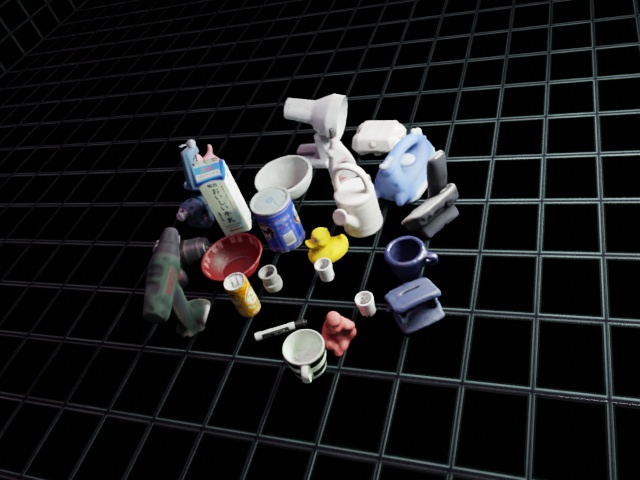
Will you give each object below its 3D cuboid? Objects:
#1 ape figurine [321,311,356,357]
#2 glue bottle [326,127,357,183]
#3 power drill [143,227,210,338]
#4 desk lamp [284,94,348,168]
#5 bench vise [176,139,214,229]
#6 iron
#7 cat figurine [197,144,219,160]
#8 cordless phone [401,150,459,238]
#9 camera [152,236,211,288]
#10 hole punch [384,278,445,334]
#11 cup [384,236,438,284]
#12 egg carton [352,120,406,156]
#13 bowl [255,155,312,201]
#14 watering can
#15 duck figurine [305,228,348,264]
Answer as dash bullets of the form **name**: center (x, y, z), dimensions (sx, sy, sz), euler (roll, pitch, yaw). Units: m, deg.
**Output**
- **ape figurine**: center (0.034, 0.185, 1.192), dimensions (0.078, 0.092, 0.076), euler (-20, 43, 1)
- **glue bottle**: center (0.049, -0.230, 1.543), dimensions (0.078, 0.173, 0.037), euler (-32, 44, -11)
- **power drill**: center (-0.332, 0.115, 1.320), dimensions (0.075, 0.209, 0.229), euler (-9, 44, 13)
- **desk lamp**: center (-0.007, -0.310, 1.615), dimensions (0.202, 0.214, 0.118), euler (1, 47, 22)
- **bench vise**: center (-0.332, -0.152, 1.580), dimensions (0.121, 0.220, 0.207), euler (-8, 45, 14)
- **iron**: center (0.224, -0.209, 1.477), dimensions (0.118, 0.142, 0.259), euler (15, 54, 33)
- **cat figurine**: center (-0.368, -0.239, 1.756), dimensions (0.067, 0.118, 0.128), euler (21, 57, 36)
- **cordless phone**: center (0.250, -0.111, 1.336), dimensions (0.148, 0.185, 0.093), euler (-42, 47, -20)
- **camera**: center (-0.357, 0.043, 1.482), dimensions (0.136, 0.101, 0.143), euler (-14, 43, 8)
- **hole punch**: center (0.191, 0.125, 1.192), dimensions (0.108, 0.091, 0.101), euler (-25, 43, -3)
- **cup**: center (0.205, 0.054, 1.255), dimensions (0.117, 0.095, 0.092), euler (6, 49, 26)
- **egg carton**: center (0.167, -0.289, 1.632), dimensions (0.150, 0.069, 0.107), euler (5, 49, 25)
- **bowl**: center (-0.093, -0.158, 1.599), dimensions (0.167, 0.075, 0.167), euler (-11, 44, 11)
- **watering can**: center (0.084, -0.100, 1.384), dimensions (0.100, 0.194, 0.173), euler (-10, 44, 12)
- **duck figurine**: center (0.013, 0.005, 1.386), dimensions (0.104, 0.086, 0.077), euler (-22, 43, -1)
